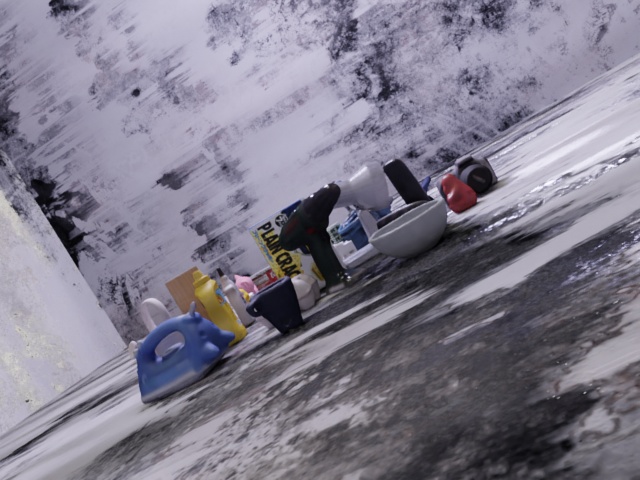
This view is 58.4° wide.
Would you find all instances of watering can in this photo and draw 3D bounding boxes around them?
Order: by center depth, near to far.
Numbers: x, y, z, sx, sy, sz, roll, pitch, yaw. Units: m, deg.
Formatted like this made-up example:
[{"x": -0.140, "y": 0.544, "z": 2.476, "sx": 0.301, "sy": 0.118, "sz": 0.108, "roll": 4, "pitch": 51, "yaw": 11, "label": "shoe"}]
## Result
[{"x": -0.361, "y": 0.226, "z": 1.333, "sx": 0.100, "sy": 0.194, "sz": 0.173, "roll": -29, "pitch": 4, "yaw": 23, "label": "watering can"}]

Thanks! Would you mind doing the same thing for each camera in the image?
[{"x": 0.359, "y": -0.151, "z": 1.404, "sx": 0.143, "sy": 0.101, "sz": 0.137, "roll": -30, "pitch": 4, "yaw": 9, "label": "camera"}]

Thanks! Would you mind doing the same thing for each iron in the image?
[{"x": -0.313, "y": 0.238, "z": 1.201, "sx": 0.258, "sy": 0.141, "sz": 0.119, "roll": -29, "pitch": 4, "yaw": 19, "label": "iron"}]

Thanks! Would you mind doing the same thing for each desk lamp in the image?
[{"x": 0.102, "y": -0.066, "z": 1.437, "sx": 0.203, "sy": 0.213, "sz": 0.118, "roll": -31, "pitch": 4, "yaw": -5, "label": "desk lamp"}]

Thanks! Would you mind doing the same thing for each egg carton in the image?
[{"x": -0.072, "y": 0.133, "z": 1.258, "sx": 0.150, "sy": 0.069, "sz": 0.107, "roll": -30, "pitch": 4, "yaw": 18, "label": "egg carton"}]

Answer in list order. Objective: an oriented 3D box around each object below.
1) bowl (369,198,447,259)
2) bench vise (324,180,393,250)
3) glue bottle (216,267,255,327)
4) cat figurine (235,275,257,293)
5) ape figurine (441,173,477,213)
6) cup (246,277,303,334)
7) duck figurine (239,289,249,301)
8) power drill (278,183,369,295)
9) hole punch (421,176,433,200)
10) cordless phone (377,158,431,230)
[{"x": 0.183, "y": -0.011, "z": 1.112, "sx": 0.167, "sy": 0.075, "sz": 0.167, "roll": -30, "pitch": 3, "yaw": 2, "label": "bowl"}, {"x": 0.111, "y": -0.092, "z": 1.684, "sx": 0.208, "sy": 0.220, "sz": 0.121, "roll": -34, "pitch": 5, "yaw": -41, "label": "bench vise"}, {"x": -0.230, "y": 0.148, "z": 1.528, "sx": 0.037, "sy": 0.173, "sz": 0.078, "roll": -31, "pitch": 4, "yaw": -3, "label": "glue bottle"}, {"x": -0.239, "y": 0.159, "z": 1.905, "sx": 0.067, "sy": 0.118, "sz": 0.128, "roll": -30, "pitch": 4, "yaw": 10, "label": "cat figurine"}, {"x": 0.310, "y": -0.110, "z": 1.310, "sx": 0.078, "sy": 0.092, "sz": 0.076, "roll": -34, "pitch": 5, "yaw": -42, "label": "ape figurine"}, {"x": -0.082, "y": 0.136, "z": 1.091, "sx": 0.091, "sy": 0.095, "sz": 0.118, "roll": -28, "pitch": 5, "yaw": 40, "label": "cup"}, {"x": -0.219, "y": 0.182, "z": 1.669, "sx": 0.077, "sy": 0.086, "sz": 0.104, "roll": -30, "pitch": 4, "yaw": 7, "label": "duck figurine"}, {"x": 0.011, "y": 0.004, "z": 1.234, "sx": 0.229, "sy": 0.208, "sz": 0.076, "roll": -27, "pitch": 5, "yaw": 47, "label": "power drill"}, {"x": 0.293, "y": -0.122, "z": 1.643, "sx": 0.101, "sy": 0.091, "sz": 0.109, "roll": -30, "pitch": 4, "yaw": 16, "label": "hole punch"}, {"x": 0.175, "y": -0.080, "z": 1.249, "sx": 0.147, "sy": 0.185, "sz": 0.094, "roll": -27, "pitch": 5, "yaw": 41, "label": "cordless phone"}]
